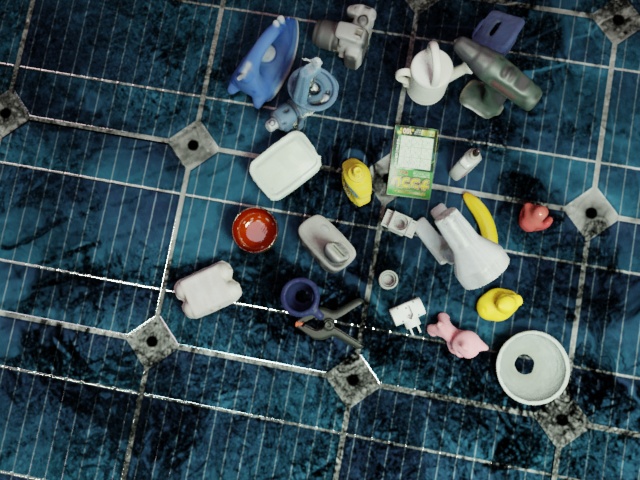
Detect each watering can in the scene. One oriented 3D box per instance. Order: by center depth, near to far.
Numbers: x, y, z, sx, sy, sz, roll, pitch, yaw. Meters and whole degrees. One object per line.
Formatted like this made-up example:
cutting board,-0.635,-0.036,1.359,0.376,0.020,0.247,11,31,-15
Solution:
watering can,0.269,-0.401,1.347,0.173,0.194,0.101,-26,83,0

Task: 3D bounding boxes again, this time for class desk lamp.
desk lamp,0.312,0.009,1.293,0.118,0.213,0.203,-38,84,-2

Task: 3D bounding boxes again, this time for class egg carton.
egg carton,-0.268,0.122,1.377,0.150,0.069,0.107,-26,84,-1

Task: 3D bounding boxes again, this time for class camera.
camera,0.056,-0.517,1.415,0.136,0.101,0.143,18,85,4

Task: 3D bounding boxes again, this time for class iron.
iron,-0.129,-0.462,1.396,0.118,0.141,0.258,29,86,5

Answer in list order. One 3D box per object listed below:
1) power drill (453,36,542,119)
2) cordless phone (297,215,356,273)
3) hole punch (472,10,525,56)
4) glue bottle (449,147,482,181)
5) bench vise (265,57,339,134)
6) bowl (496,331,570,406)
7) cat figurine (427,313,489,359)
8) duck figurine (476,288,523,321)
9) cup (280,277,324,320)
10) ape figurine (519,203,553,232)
power drill,0.392,-0.365,1.331,0.229,0.208,0.076,32,86,5
cordless phone,0.012,0.005,1.320,0.147,0.185,0.094,44,87,6
hole punch,0.429,-0.503,1.403,0.101,0.091,0.109,34,86,5
glue bottle,0.348,-0.187,1.332,0.078,0.173,0.037,-43,84,-2
bench vise,-0.036,-0.331,1.339,0.121,0.220,0.207,30,86,5
bowl,0.483,0.293,1.326,0.167,0.075,0.167,0,84,2
cat figurine,0.317,0.226,1.318,0.127,0.118,0.067,38,87,6
duck figurine,0.422,0.151,1.338,0.104,0.086,0.077,-16,83,1
cup,-0.033,0.144,1.352,0.117,0.095,0.092,42,87,6
ape figurine,0.512,-0.057,1.353,0.076,0.092,0.078,-33,84,-1
